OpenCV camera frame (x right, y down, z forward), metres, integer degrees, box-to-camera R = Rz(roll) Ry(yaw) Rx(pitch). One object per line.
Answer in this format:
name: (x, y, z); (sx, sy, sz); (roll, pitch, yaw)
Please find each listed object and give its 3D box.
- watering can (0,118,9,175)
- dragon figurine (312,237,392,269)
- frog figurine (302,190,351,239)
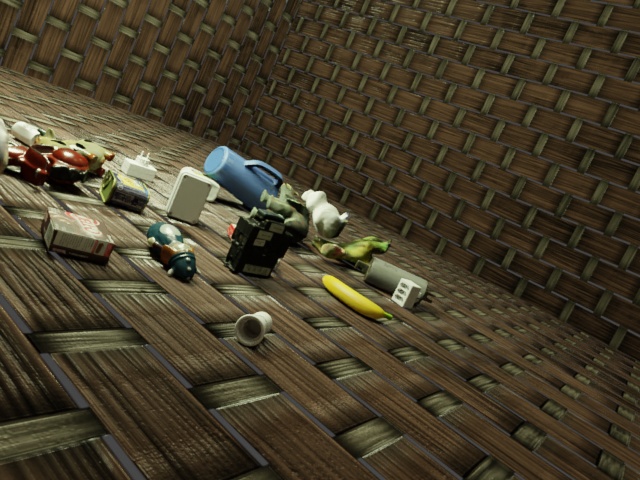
watering can: (-0.611, -0.148, 0.812); (0.223, 0.103, 0.353); (14, 27, -50)
dragon figurine: (0.096, 0.022, 1.644); (0.243, 0.121, 0.412); (18, 7, 8)
frog figurine: (0.005, -0.080, 1.586); (0.159, 0.121, 0.139); (28, 20, -2)
